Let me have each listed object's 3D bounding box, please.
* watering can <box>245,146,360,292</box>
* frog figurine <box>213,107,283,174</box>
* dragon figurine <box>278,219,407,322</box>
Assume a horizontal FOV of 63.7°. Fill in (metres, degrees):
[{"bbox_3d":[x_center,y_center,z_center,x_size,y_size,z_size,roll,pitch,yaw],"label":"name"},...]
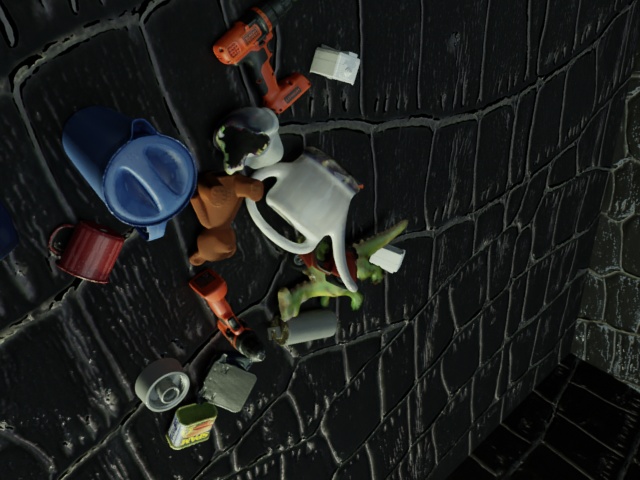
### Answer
[{"bbox_3d":[0.003,-0.057,1.132,0.345,0.225,0.104,39,-4,-16],"label":"watering can"},{"bbox_3d":[-0.130,-0.201,1.015,0.123,0.135,0.161,37,23,4],"label":"frog figurine"},{"bbox_3d":[0.044,0.044,1.301,0.123,0.413,0.239,25,-16,50],"label":"dragon figurine"}]
